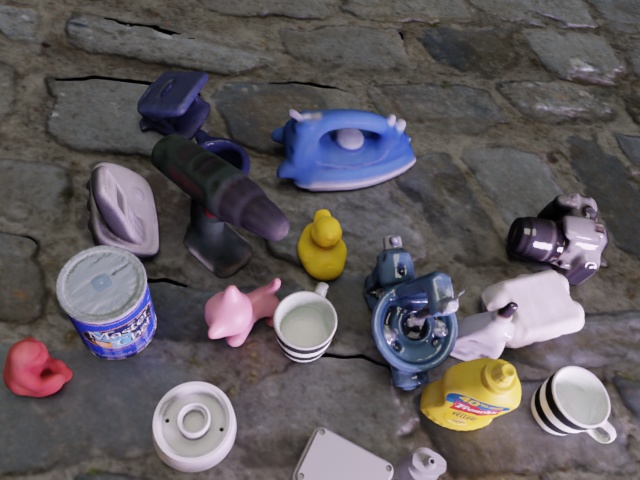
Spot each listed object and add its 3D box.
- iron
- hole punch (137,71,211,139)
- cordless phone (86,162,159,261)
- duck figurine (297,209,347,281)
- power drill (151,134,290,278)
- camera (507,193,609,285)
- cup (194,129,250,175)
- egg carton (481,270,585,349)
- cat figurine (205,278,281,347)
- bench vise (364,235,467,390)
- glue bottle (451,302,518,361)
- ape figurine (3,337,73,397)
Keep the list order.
[{"bbox_3d":[0.054,-0.167,0.944,0.258,0.141,0.118,-4,61,-13],"label":"iron"},{"bbox_3d":[-0.246,-0.234,0.955,0.101,0.091,0.109,22,59,2],"label":"hole punch"},{"bbox_3d":[-0.282,-0.064,0.797,0.094,0.185,0.147,-10,63,-16],"label":"cordless phone"},{"bbox_3d":[0.008,0.003,0.870,0.077,0.086,0.104,-4,61,-12],"label":"duck figurine"},{"bbox_3d":[-0.137,-0.036,0.794,0.229,0.208,0.076,40,61,13],"label":"power drill"},{"bbox_3d":[0.388,-0.015,0.944,0.137,0.101,0.143,11,59,-4],"label":"camera"},{"bbox_3d":[-0.164,-0.107,0.895,0.092,0.095,0.117,-27,69,-23],"label":"cup"},{"bbox_3d":[0.326,0.106,0.881,0.150,0.069,0.107,-12,63,-17],"label":"egg carton"},{"bbox_3d":[-0.105,0.092,0.780,0.128,0.118,0.067,-29,69,-24],"label":"cat figurine"},{"bbox_3d":[0.114,0.078,0.769,0.122,0.220,0.207,-20,66,-20],"label":"bench vise"},{"bbox_3d":[0.232,0.125,0.792,0.078,0.173,0.037,21,59,2],"label":"glue bottle"},{"bbox_3d":[-0.358,0.153,0.712,0.076,0.092,0.077,-14,64,-18],"label":"ape figurine"}]
